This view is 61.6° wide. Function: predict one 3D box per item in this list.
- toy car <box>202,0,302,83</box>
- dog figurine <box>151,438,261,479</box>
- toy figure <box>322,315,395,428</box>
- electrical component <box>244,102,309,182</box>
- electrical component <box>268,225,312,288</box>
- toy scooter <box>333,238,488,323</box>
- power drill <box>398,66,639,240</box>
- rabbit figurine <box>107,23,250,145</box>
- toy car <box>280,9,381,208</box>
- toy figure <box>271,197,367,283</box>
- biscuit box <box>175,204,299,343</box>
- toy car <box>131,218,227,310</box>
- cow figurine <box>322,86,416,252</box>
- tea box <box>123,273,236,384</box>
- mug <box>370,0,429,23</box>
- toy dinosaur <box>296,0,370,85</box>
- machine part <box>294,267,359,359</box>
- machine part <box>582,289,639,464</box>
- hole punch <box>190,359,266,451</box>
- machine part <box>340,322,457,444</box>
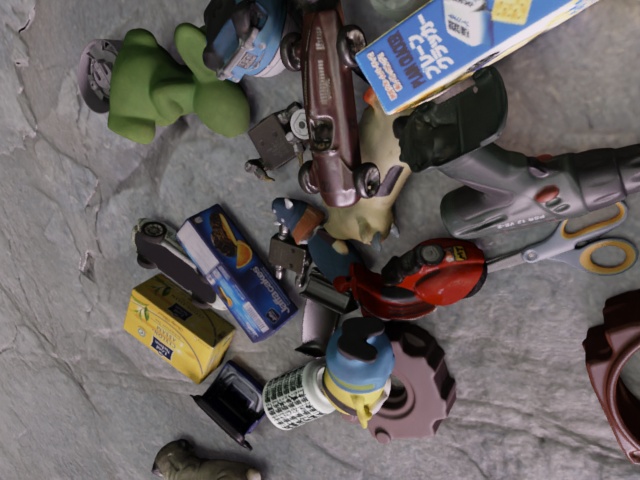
[{"bbox_3d":[-0.068,-0.241,0.606,0.103,0.162,0.109,20,138,-33],"label":"toy car"},{"bbox_3d":[-0.210,0.422,0.989,0.172,0.121,0.191,-44,66,1],"label":"dog figurine"},{"bbox_3d":[0.044,0.151,0.648,0.089,0.082,0.180,34,154,29],"label":"toy figure"},{"bbox_3d":[-0.055,-0.121,0.692,0.102,0.045,0.078,-20,102,33],"label":"electrical component"},{"bbox_3d":[-0.040,0.020,0.759,0.063,0.021,0.093,19,118,20],"label":"electrical component"},{"bbox_3d":[0.096,0.047,0.633,0.184,0.135,0.075,-34,50,38],"label":"toy scooter"},{"bbox_3d":[0.193,-0.076,0.509,0.232,0.207,0.086,-22,61,42],"label":"power drill"},{"bbox_3d":[-0.168,-0.198,0.699,0.170,0.121,0.159,16,112,1],"label":"rabbit figurine"},{"bbox_3d":[0.009,-0.128,0.556,0.089,0.053,0.201,12,122,38],"label":"toy car"},{"bbox_3d":[-0.003,-0.001,0.710,0.154,0.058,0.064,49,118,7],"label":"toy figure"},{"bbox_3d":[-0.120,0.048,0.777,0.202,0.063,0.059,53,136,3],"label":"biscuit box"},{"bbox_3d":[-0.215,0.037,0.841,0.202,0.056,0.073,33,130,13],"label":"toy car"},{"bbox_3d":[0.067,-0.075,0.628,0.127,0.085,0.195,44,124,12],"label":"cow figurine"},{"bbox_3d":[-0.235,0.145,0.890,0.170,0.068,0.098,31,122,12],"label":"tea box"},{"bbox_3d":[0.092,-0.258,0.516,0.081,0.107,0.109,25,123,15],"label":"mug"},{"bbox_3d":[-0.038,-0.333,0.504,0.131,0.192,0.404,-20,100,35],"label":"toy dinosaur"},{"bbox_3d":[0.006,0.110,0.765,0.084,0.039,0.138,22,118,12],"label":"machine part"},{"bbox_3d":[0.393,0.143,0.543,0.201,0.087,0.201,-22,98,34],"label":"machine part"},{"bbox_3d":[-0.144,0.273,0.898,0.142,0.092,0.115,37,153,6],"label":"hole punch"},{"bbox_3d":[0.097,0.197,0.743,0.180,0.056,0.179,10,114,23],"label":"machine part"}]
